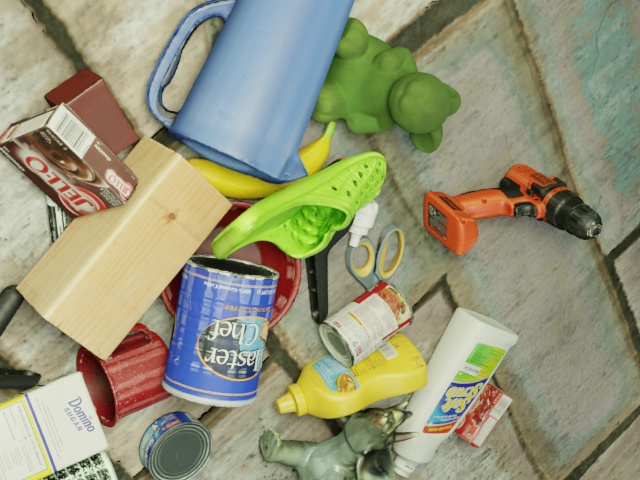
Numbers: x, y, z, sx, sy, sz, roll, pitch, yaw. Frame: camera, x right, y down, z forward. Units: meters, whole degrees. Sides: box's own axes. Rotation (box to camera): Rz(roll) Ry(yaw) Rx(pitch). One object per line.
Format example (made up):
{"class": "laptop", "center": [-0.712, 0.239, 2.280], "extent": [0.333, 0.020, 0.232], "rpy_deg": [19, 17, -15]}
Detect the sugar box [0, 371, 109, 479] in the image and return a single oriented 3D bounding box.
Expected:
{"class": "sugar box", "center": [-0.325, 0.215, 1.137], "extent": [0.175, 0.048, 0.093], "rpy_deg": [-21, 94, -29]}

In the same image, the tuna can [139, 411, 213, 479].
{"class": "tuna can", "center": [-0.174, 0.251, 1.288], "extent": [0.086, 0.034, 0.086], "rpy_deg": [-15, 119, -30]}

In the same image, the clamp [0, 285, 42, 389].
{"class": "clamp", "center": [-0.348, 0.119, 1.071], "extent": [0.171, 0.039, 0.120], "rpy_deg": [-28, 119, -56]}

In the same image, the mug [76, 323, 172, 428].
{"class": "mug", "center": [-0.211, 0.139, 1.173], "extent": [0.081, 0.093, 0.117], "rpy_deg": [-20, 130, -33]}

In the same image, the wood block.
{"class": "wood block", "center": [-0.200, 0.007, 1.094], "extent": [0.206, 0.090, 0.090], "rpy_deg": [-51, 127, -7]}

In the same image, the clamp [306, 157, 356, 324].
{"class": "clamp", "center": [-0.008, 0.002, 1.289], "extent": [0.164, 0.036, 0.210], "rpy_deg": [30, 95, -41]}

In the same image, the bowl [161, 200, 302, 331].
{"class": "bowl", "center": [-0.104, 0.032, 1.202], "extent": [0.162, 0.055, 0.162], "rpy_deg": [-2, 100, -14]}

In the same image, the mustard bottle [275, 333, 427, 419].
{"class": "mustard bottle", "center": [0.034, 0.180, 1.358], "extent": [0.191, 0.096, 0.058], "rpy_deg": [-18, 125, -17]}

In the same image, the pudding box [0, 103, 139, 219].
{"class": "pudding box", "center": [-0.245, -0.074, 1.039], "extent": [0.113, 0.090, 0.039], "rpy_deg": [50, 47, -29]}

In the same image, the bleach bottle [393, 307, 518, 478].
{"class": "bleach bottle", "center": [0.178, 0.223, 1.509], "extent": [0.102, 0.068, 0.251], "rpy_deg": [21, 100, -40]}

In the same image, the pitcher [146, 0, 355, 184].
{"class": "pitcher", "center": [-0.061, -0.191, 1.105], "extent": [0.149, 0.145, 0.243], "rpy_deg": [26, 86, -45]}

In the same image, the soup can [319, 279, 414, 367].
{"class": "soup can", "center": [0.058, 0.105, 1.338], "extent": [0.102, 0.069, 0.068], "rpy_deg": [-34, 126, -21]}

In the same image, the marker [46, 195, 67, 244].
{"class": "marker", "center": [-0.271, 0.003, 1.114], "extent": [0.020, 0.020, 0.121], "rpy_deg": [-15, 119, -30]}

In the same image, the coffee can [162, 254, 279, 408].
{"class": "coffee can", "center": [-0.105, 0.094, 1.129], "extent": [0.102, 0.103, 0.140], "rpy_deg": [6, 98, -37]}

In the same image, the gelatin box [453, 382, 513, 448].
{"class": "gelatin box", "center": [0.224, 0.245, 1.543], "extent": [0.030, 0.073, 0.089], "rpy_deg": [37, 88, -39]}

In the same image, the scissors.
{"class": "scissors", "center": [0.057, 0.074, 1.383], "extent": [0.096, 0.016, 0.202], "rpy_deg": [7, 107, -36]}

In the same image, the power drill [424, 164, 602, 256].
{"class": "power drill", "center": [0.242, -0.033, 1.369], "extent": [0.187, 0.185, 0.057], "rpy_deg": [-12, 118, -20]}

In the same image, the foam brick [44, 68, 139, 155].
{"class": "foam brick", "center": [-0.228, -0.123, 1.066], "extent": [0.053, 0.051, 0.078], "rpy_deg": [-37, 127, -15]}

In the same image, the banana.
{"class": "banana", "center": [-0.064, -0.081, 1.215], "extent": [0.197, 0.037, 0.069], "rpy_deg": [-19, 103, -29]}
